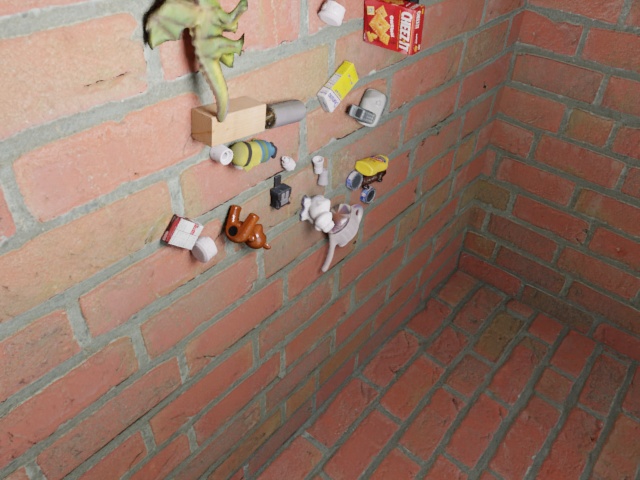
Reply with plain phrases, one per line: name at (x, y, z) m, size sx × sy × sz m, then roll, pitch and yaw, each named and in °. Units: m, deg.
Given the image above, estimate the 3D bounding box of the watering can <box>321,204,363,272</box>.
watering can at (0.083, -0.026, 2.316) m, size 0.350 × 0.105 × 0.221 m, roll -56°, pitch 150°, yaw -9°

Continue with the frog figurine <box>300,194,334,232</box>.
frog figurine at (0.006, -0.104, 2.070) m, size 0.123 × 0.161 × 0.136 m, roll -2°, pitch 118°, yaw -58°

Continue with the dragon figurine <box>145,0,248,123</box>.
dragon figurine at (-0.313, -0.504, 1.285) m, size 0.243 × 0.124 × 0.405 m, roll 2°, pitch 110°, yaw -30°
